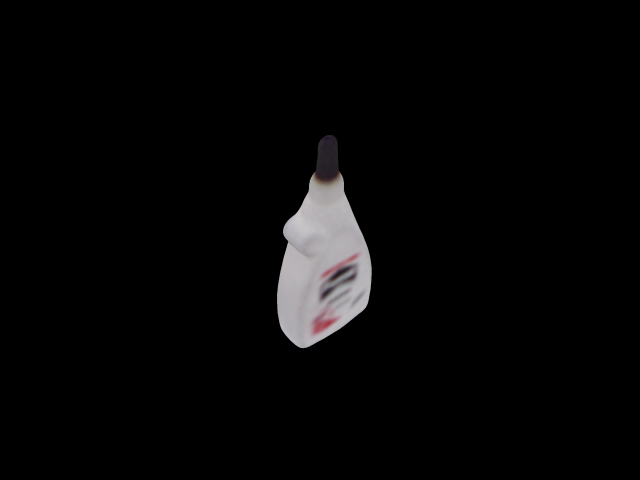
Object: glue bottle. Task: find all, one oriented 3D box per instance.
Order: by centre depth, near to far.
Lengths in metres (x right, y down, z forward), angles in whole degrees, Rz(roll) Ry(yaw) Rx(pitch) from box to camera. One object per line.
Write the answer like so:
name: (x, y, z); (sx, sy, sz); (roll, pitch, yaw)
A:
glue bottle: (0.004, 0.001, 0.400); (0.078, 0.173, 0.037); (-33, 53, -29)
